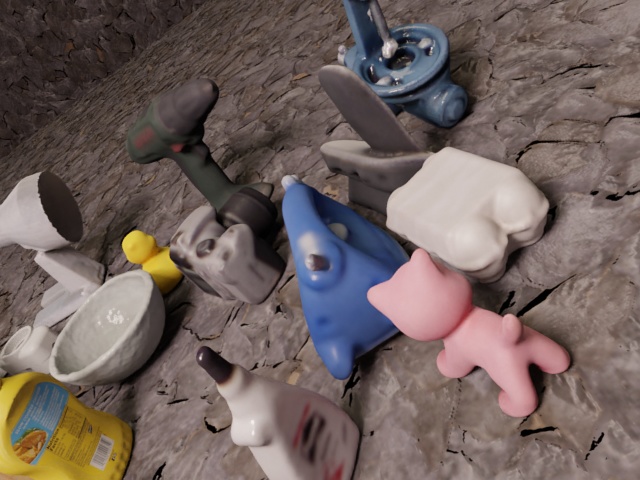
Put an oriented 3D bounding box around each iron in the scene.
[{"bbox_3d":[0.005,0.002,0.558,0.118,0.142,0.257,-34,33,8],"label":"iron"}]

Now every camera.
[{"bbox_3d":[-0.109,-0.005,0.716,0.142,0.101,0.137,6,54,48],"label":"camera"}]

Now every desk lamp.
[{"bbox_3d":[-0.448,0.016,0.918,0.203,0.214,0.117,-32,34,11],"label":"desk lamp"}]

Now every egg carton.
[{"bbox_3d":[0.133,-0.026,0.534,0.107,0.070,0.150,-44,33,-7],"label":"egg carton"}]

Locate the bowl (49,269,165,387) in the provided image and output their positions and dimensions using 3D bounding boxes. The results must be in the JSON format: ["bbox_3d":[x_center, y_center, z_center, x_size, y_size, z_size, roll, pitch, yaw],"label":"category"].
[{"bbox_3d":[-0.255,0.123,0.730,0.167,0.075,0.167,-26,35,20],"label":"bowl"}]

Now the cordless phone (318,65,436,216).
[{"bbox_3d":[0.045,-0.121,0.626,0.094,0.186,0.147,-49,34,-14],"label":"cordless phone"}]

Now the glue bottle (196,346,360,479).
[{"bbox_3d":[-0.032,0.129,0.414,0.037,0.174,0.078,-15,40,32],"label":"glue bottle"}]

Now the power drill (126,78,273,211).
[{"bbox_3d":[-0.166,-0.119,0.808,0.228,0.209,0.076,-5,46,41],"label":"power drill"}]

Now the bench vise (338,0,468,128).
[{"bbox_3d":[0.063,-0.233,0.710,0.206,0.220,0.122,8,55,49],"label":"bench vise"}]

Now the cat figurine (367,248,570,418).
[{"bbox_3d":[0.101,0.056,0.421,0.067,0.118,0.127,-50,35,-16],"label":"cat figurine"}]

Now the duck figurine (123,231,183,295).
[{"bbox_3d":[-0.247,0.026,0.827,0.077,0.086,0.104,-38,33,2],"label":"duck figurine"}]
